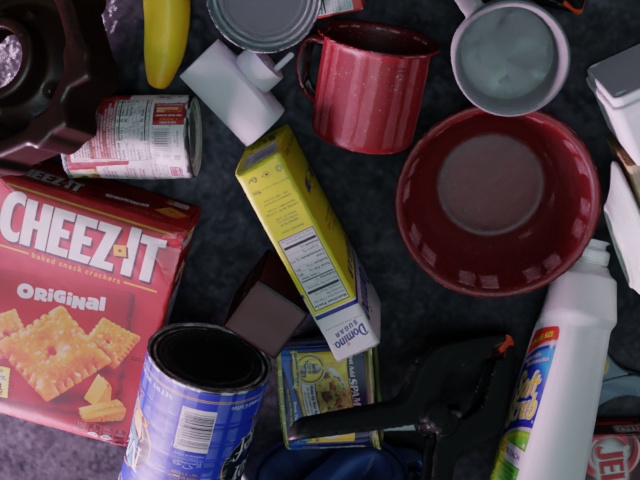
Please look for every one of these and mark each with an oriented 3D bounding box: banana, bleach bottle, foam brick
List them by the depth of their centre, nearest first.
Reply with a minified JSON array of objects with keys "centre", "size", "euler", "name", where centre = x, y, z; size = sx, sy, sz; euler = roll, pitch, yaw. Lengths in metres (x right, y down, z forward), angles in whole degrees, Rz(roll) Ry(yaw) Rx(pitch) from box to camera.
[{"centre":[-0.138,-0.217,0.821],"size":[0.070,0.037,0.198],"euler":[-19,108,15],"name":"banana"},{"centre":[0.195,0.122,0.880],"size":[0.068,0.102,0.251],"euler":[13,91,-7],"name":"bleach bottle"},{"centre":[-0.041,0.052,0.891],"size":[0.051,0.078,0.053],"euler":[34,107,-8],"name":"foam brick"}]

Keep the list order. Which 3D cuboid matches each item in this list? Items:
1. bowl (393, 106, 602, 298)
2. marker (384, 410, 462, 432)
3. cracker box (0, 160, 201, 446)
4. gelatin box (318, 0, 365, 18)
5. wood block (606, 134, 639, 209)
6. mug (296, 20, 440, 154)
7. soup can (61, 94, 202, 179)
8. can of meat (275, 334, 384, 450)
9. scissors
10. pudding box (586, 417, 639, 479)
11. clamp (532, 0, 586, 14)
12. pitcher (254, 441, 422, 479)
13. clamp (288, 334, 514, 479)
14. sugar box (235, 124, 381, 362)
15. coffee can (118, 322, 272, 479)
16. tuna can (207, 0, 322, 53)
[{"centre":[0.140,-0.037,0.858],"size":[0.162,0.055,0.162],"euler":[1,110,3],"name":"bowl"},{"centre":[0.066,0.163,0.955],"size":[0.121,0.020,0.020],"euler":[-2,110,4],"name":"marker"},{"centre":[-0.210,0.054,0.905],"size":[0.164,0.072,0.214],"euler":[17,110,-4],"name":"cracker box"},{"centre":[-0.015,-0.206,0.820],"size":[0.089,0.030,0.073],"euler":[-9,110,8],"name":"gelatin box"},{"centre":[0.307,0.006,0.845],"size":[0.091,0.090,0.206],"euler":[-20,108,11],"name":"wood block"},{"centre":[0.029,-0.121,0.824],"size":[0.117,0.093,0.081],"euler":[24,118,27],"name":"mug"},{"centre":[-0.149,-0.083,0.853],"size":[0.102,0.068,0.068],"euler":[0,110,3],"name":"soup can"},{"centre":[0.009,0.129,0.919],"size":[0.084,0.057,0.102],"euler":[-4,94,8],"name":"can of meat"},{"centre":[0.267,0.141,0.935],"size":[0.201,0.016,0.096],"euler":[27,107,-5],"name":"scissors"},{"centre":[0.248,0.215,0.952],"size":[0.090,0.039,0.113],"euler":[-3,110,5],"name":"pudding box"},{"centre":[0.125,-0.213,0.769],"size":[0.171,0.120,0.039],"euler":[18,88,-7],"name":"clamp"},{"centre":[0.023,0.301,0.960],"size":[0.149,0.144,0.243],"euler":[4,114,15],"name":"pitcher"},{"centre":[0.096,0.160,0.878],"size":[0.209,0.036,0.164],"euler":[-36,91,-25],"name":"clamp"},{"centre":[-0.005,0.001,0.862],"size":[0.048,0.093,0.176],"euler":[-27,107,13],"name":"sugar box"},{"centre":[-0.105,0.154,0.881],"size":[0.103,0.102,0.140],"euler":[14,114,-2],"name":"coffee can"},{"centre":[-0.040,-0.185,0.794],"size":[0.086,0.033,0.086],"euler":[2,112,4],"name":"tuna can"}]
